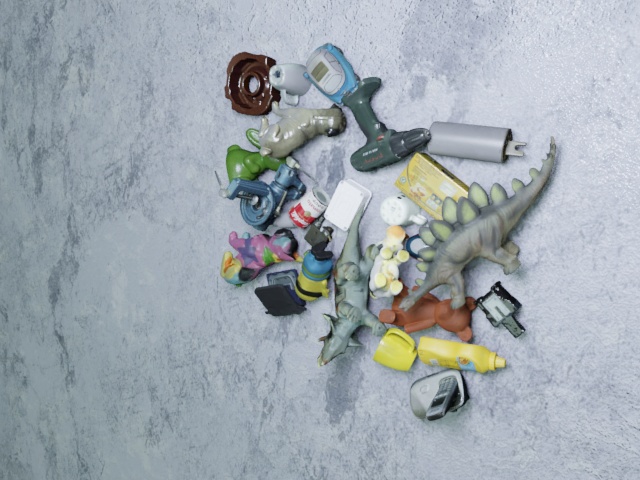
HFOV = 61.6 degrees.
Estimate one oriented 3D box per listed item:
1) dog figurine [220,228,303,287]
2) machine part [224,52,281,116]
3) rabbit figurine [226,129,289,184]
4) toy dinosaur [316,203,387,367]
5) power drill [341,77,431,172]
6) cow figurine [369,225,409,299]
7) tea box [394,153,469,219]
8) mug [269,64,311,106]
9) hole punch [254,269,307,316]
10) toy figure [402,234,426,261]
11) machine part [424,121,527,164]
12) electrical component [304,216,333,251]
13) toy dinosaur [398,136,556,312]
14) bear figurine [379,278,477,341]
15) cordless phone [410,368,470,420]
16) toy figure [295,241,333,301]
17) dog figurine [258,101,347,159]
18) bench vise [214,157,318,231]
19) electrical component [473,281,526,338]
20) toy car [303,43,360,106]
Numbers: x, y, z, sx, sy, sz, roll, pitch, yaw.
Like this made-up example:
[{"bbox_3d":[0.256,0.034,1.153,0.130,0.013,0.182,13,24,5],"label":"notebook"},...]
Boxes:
[{"bbox_3d":[-0.153,0.053,1.487,0.219,0.108,0.191,14,89,25],"label":"dog figurine"},{"bbox_3d":[-0.181,-0.424,1.470,0.180,0.056,0.179,5,101,29],"label":"machine part"},{"bbox_3d":[-0.162,-0.220,1.474,0.170,0.121,0.159,-12,84,14],"label":"rabbit figurine"},{"bbox_3d":[0.077,0.119,1.355,0.192,0.131,0.404,-5,78,65],"label":"toy dinosaur"},{"bbox_3d":[0.144,-0.275,1.266,0.232,0.086,0.207,-30,83,49],"label":"power drill"},{"bbox_3d":[0.157,0.052,1.245,0.068,0.098,0.167,19,66,-6],"label":"cow figurine"},{"bbox_3d":[0.268,-0.115,1.238,0.170,0.068,0.098,45,115,18],"label":"tea box"},{"bbox_3d":[-0.085,-0.405,1.385,0.081,0.107,0.109,13,102,30],"label":"mug"},{"bbox_3d":[-0.104,0.147,1.499,0.142,0.092,0.115,-12,121,30],"label":"hole punch"},{"bbox_3d":[0.220,0.013,1.295,0.155,0.057,0.064,4,60,32],"label":"toy figure"},{"bbox_3d":[0.328,-0.217,1.184,0.244,0.079,0.079,14,104,30],"label":"machine part"},{"bbox_3d":[-0.004,-0.004,1.430,0.078,0.045,0.102,47,117,15],"label":"electrical component"},{"bbox_3d":[0.340,-0.012,1.145,0.471,0.105,0.198,-41,99,10],"label":"toy dinosaur"},{"bbox_3d":[0.255,0.165,1.253,0.196,0.131,0.120,6,72,36],"label":"bear figurine"},{"bbox_3d":[0.261,0.381,1.246,0.147,0.184,0.088,-29,87,30],"label":"cordless phone"},{"bbox_3d":[-0.016,0.084,1.402,0.089,0.082,0.180,3,137,-6],"label":"toy figure"},{"bbox_3d":[-0.043,-0.266,1.341,0.191,0.121,0.172,8,68,26],"label":"dog figurine"},{"bbox_3d":[-0.150,-0.123,1.376,0.223,0.240,0.129,-48,58,26],"label":"bench vise"},{"bbox_3d":[0.412,0.159,1.203,0.119,0.048,0.075,47,117,17],"label":"electrical component"},{"bbox_3d":[0.018,-0.410,1.327,0.109,0.103,0.162,-42,73,29],"label":"toy car"}]
